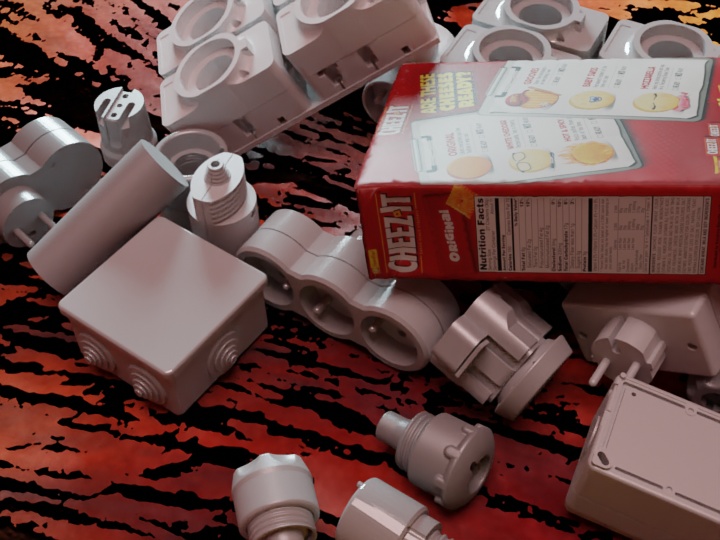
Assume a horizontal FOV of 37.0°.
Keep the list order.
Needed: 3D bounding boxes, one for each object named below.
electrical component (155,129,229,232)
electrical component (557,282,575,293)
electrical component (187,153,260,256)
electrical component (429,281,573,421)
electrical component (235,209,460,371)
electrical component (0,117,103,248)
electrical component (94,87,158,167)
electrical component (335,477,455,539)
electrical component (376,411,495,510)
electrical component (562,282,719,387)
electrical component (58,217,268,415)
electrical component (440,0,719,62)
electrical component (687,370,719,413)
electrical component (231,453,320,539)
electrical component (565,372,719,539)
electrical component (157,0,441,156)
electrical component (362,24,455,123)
[{"bbox_3d":[-0.110,-0.060,0.715,0.055,0.047,0.055,-1,49,1],"label":"electrical component"},{"bbox_3d":[0.131,-0.015,0.671,0.045,0.045,0.055,-29,55,-21],"label":"electrical component"},{"bbox_3d":[-0.085,-0.037,0.672,0.043,0.081,0.043,-1,49,1],"label":"electrical component"},{"bbox_3d":[0.081,0.047,0.605,0.057,0.058,0.078,41,26,12],"label":"electrical component"},{"bbox_3d":[0.000,0.000,0.656,0.138,0.052,0.073,25,55,22],"label":"electrical component"},{"bbox_3d":[-0.225,-0.040,0.697,0.138,0.052,0.074,-37,58,-26],"label":"electrical component"},{"bbox_3d":[-0.164,-0.099,0.751,0.040,0.046,0.040,-1,49,1],"label":"electrical component"},{"bbox_3d":[0.024,0.138,0.545,0.078,0.040,0.040,27,55,22],"label":"electrical component"},{"bbox_3d":[0.038,0.096,0.579,0.062,0.048,0.048,24,54,29],"label":"electrical component"},{"bbox_3d":[0.154,0.039,0.600,0.083,0.047,0.075,4,43,44],"label":"electrical component"},{"bbox_3d":[-0.113,0.027,0.639,0.100,0.048,0.099,28,55,23],"label":"electrical component"},{"bbox_3d":[0.161,-0.134,0.762,0.186,0.060,0.105,21,53,19],"label":"electrical component"},{"bbox_3d":[0.210,0.053,0.617,0.035,0.035,0.061,18,50,16],"label":"electrical component"},{"bbox_3d":[-0.041,0.129,0.553,0.043,0.043,0.062,-11,51,-8],"label":"electrical component"},{"bbox_3d":[0.162,0.109,0.557,0.096,0.061,0.061,22,53,10],"label":"electrical component"},{"bbox_3d":[-0.050,-0.162,0.739,0.186,0.060,0.105,-27,48,17],"label":"electrical component"},{"bbox_3d":[0.037,-0.153,0.769,0.043,0.079,0.077,21,53,16],"label":"electrical component"}]
